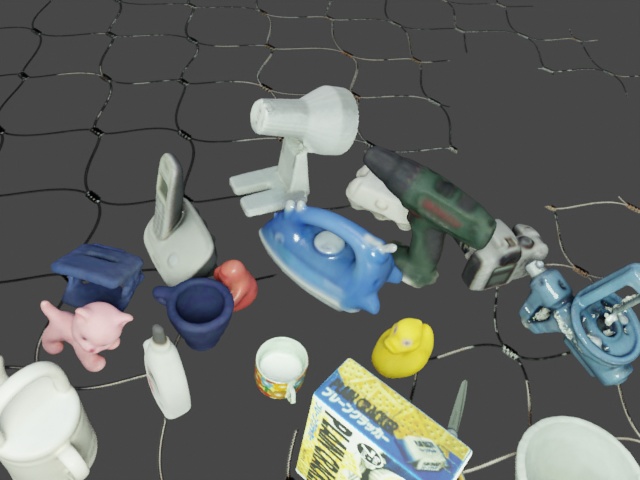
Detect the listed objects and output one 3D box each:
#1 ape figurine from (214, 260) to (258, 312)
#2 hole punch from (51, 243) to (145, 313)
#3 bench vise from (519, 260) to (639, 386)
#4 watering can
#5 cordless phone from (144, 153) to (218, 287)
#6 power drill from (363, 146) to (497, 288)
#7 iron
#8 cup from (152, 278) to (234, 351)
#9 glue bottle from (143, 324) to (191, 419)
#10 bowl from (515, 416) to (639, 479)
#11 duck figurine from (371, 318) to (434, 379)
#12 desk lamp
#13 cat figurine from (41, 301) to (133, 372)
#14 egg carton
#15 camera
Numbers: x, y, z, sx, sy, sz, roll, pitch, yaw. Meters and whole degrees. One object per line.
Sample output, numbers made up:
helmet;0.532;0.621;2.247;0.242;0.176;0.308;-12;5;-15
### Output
ape figurine;-0.132;0.063;0.870;0.076;0.092;0.077;3;48;-7
hole punch;-0.328;0.045;0.853;0.108;0.091;0.101;15;47;4
bench vise;0.395;0.095;0.842;0.207;0.220;0.122;31;51;18
watering can;-0.325;0.201;0.642;0.172;0.194;0.101;17;48;6
cordless phone;-0.215;-0.028;0.874;0.094;0.185;0.147;-23;55;-27
power drill;0.155;-0.027;0.920;0.229;0.208;0.076;26;49;14
iron;0.008;0.003;0.914;0.257;0.141;0.119;29;50;16
cup;-0.181;0.111;0.815;0.117;0.095;0.092;17;48;6
glue bottle;-0.197;0.156;0.719;0.037;0.173;0.078;-26;57;-28
bowl;0.319;0.316;0.728;0.167;0.075;0.167;5;48;-5
duck figurine;0.128;0.147;0.842;0.105;0.086;0.077;-25;56;-28
desk lamp;-0.047;-0.163;1.006;0.204;0.213;0.117;-17;53;-23
cat figurine;-0.318;0.115;0.773;0.127;0.118;0.067;19;48;8
egg carton;0.127;-0.082;1.061;0.150;0.069;0.107;24;49;12
camera;0.300;-0.001;0.994;0.143;0.101;0.136;-13;51;-20
